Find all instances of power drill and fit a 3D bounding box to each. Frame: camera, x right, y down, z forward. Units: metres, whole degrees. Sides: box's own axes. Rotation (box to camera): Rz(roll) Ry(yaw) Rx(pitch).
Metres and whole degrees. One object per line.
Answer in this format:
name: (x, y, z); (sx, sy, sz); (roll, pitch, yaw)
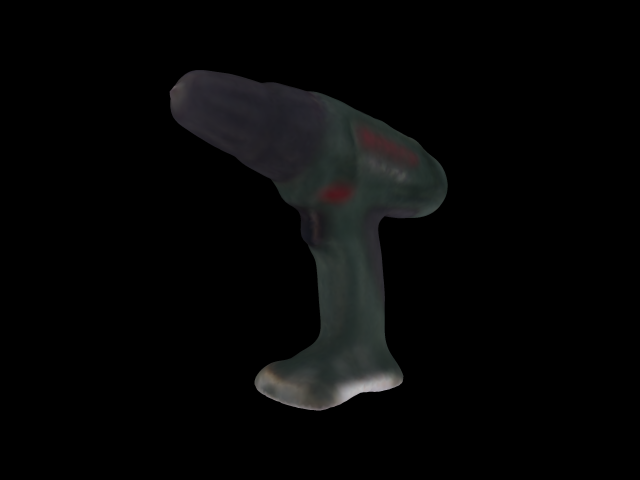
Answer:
power drill: (0.004, 0.001, 0.400); (0.230, 0.208, 0.075); (-4, 6, -43)
